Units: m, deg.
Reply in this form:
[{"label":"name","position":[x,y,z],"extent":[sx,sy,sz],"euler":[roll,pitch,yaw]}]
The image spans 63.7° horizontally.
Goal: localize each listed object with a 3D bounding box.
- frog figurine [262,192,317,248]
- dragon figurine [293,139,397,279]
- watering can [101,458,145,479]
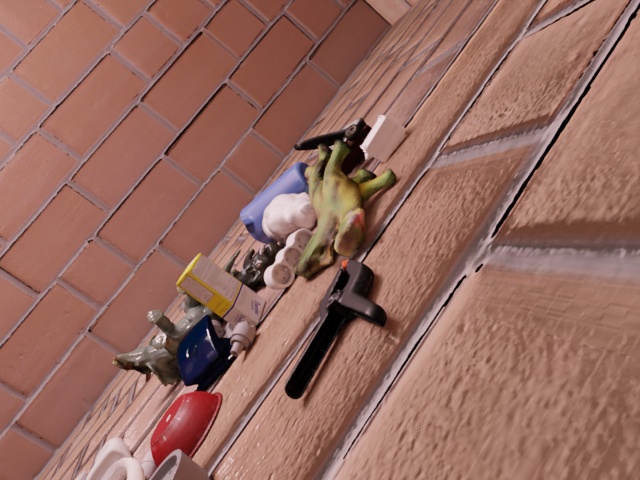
[{"label":"frog figurine","position":[-0.069,-0.062,1.226],"extent":[0.139,0.123,0.157],"euler":[-35,-6,-20]},{"label":"dragon figurine","position":[0.003,-0.048,0.956],"extent":[0.244,0.121,0.410],"euler":[-62,18,-8]},{"label":"watering can","position":[-0.309,0.448,0.672],"extent":[0.224,0.103,0.352],"euler":[-51,22,4]}]
